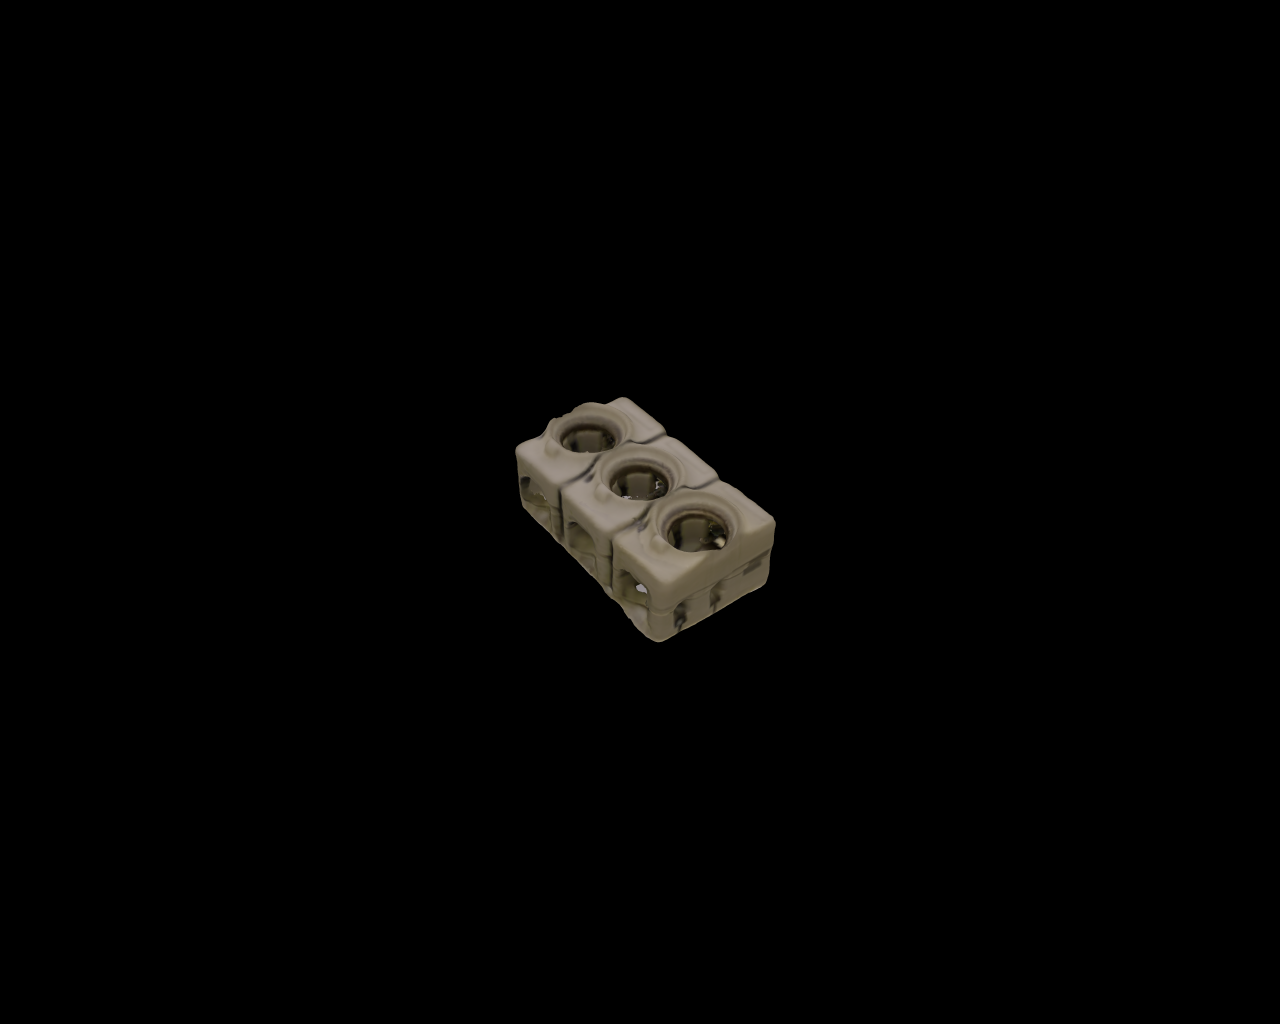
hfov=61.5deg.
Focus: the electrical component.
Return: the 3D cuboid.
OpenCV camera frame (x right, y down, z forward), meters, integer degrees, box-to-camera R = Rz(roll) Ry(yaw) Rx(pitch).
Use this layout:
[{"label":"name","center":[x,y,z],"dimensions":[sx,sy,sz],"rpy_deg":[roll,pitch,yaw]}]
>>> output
[{"label":"electrical component","center":[0.001,-0.003,0.650],"dimensions":[0.090,0.061,0.150],"rpy_deg":[-27,49,-26]}]
